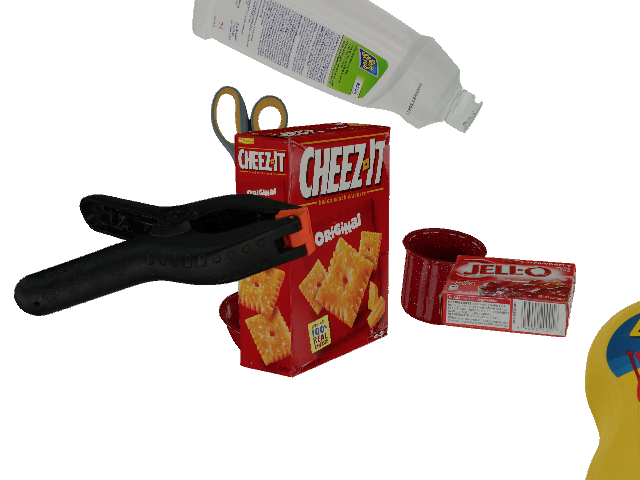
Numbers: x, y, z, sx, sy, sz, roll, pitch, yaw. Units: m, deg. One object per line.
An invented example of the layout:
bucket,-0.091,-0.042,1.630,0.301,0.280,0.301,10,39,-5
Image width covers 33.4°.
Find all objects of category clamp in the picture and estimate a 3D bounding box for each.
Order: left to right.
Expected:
clamp,-0.092,0.006,0.626,0.172,0.039,0.120,-3,35,22

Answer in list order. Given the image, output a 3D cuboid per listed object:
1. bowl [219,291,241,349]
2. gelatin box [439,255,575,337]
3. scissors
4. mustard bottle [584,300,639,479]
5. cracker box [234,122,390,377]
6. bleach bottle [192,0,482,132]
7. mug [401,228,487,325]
bowl,-0.049,0.116,1.348,0.162,0.055,0.162,5,22,-2
gelatin box,0.135,0.038,0.767,0.089,0.030,0.073,5,21,16
scissors,-0.068,-0.078,1.190,0.096,0.202,0.016,-14,-5,-16
mustard bottle,0.182,0.082,0.535,0.096,0.058,0.191,6,40,11
cracker box,-0.002,0.002,0.995,0.072,0.214,0.163,8,13,35
bleach bottle,0.016,-0.159,0.886,0.251,0.068,0.103,31,-35,8
mug,0.146,0.043,1.192,0.117,0.081,0.093,7,25,4
